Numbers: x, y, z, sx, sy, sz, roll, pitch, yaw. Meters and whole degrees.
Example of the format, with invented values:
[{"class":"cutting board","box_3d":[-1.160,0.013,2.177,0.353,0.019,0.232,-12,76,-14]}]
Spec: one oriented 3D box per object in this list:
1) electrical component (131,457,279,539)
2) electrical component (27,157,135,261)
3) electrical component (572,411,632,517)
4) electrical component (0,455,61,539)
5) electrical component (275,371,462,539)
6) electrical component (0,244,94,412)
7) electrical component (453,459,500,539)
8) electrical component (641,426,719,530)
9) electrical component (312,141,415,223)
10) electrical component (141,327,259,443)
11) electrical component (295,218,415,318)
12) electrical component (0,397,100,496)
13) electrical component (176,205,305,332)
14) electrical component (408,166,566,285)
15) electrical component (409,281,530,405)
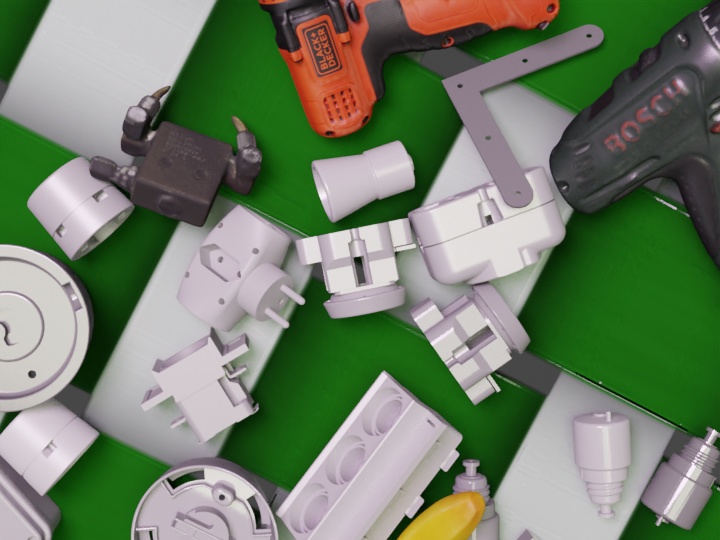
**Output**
[{"class":"electrical component","box_3d":[-0.105,0.178,0.734,0.099,0.064,0.099,0,94,-4]},{"class":"electrical component","box_3d":[-0.187,-0.042,0.717,0.055,0.055,0.047,-42,92,0]},{"class":"electrical component","box_3d":[0.173,0.136,0.765,0.040,0.040,0.078,-5,95,-4]},{"class":"electrical component","box_3d":[-0.267,0.158,0.723,0.078,0.057,0.113,-40,96,-1]},{"class":"electrical component","box_3d":[0.009,0.141,0.737,0.063,0.079,0.121,37,91,-35]},{"class":"electrical component","box_3d":[-0.230,0.035,0.715,0.108,0.060,0.108,0,94,-5]},{"class":"electrical component","box_3d":[0.079,0.173,0.760,0.040,0.040,0.078,-1,94,-4]},{"class":"electrical component","box_3d":[0.234,0.149,0.770,0.040,0.040,0.078,30,92,-6]},{"class":"electrical component","box_3d":[0.004,-0.063,0.737,0.065,0.044,0.044,-19,96,-8]},{"class":"electrical component","box_3d":[-0.106,0.080,0.738,0.081,0.042,0.063,-31,100,-1]},{"class":"electrical component","box_3d":[0.000,0.000,0.733,0.078,0.058,0.057,-11,92,-3]},{"class":"electrical component","box_3d":[-0.213,0.116,0.726,0.047,0.055,0.055,42,90,-3]},{"class":"electrical component","box_3d":[-0.072,0.009,0.725,0.079,0.043,0.077,35,93,22]},{"class":"electrical component","box_3d":[0.088,-0.027,0.739,0.095,0.054,0.059,-21,96,-3]},{"class":"electrical component","box_3d":[0.080,0.045,0.742,0.057,0.058,0.078,-35,96,2]}]
